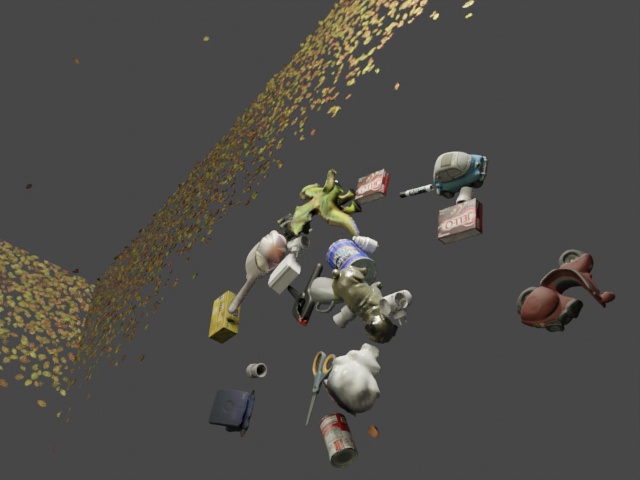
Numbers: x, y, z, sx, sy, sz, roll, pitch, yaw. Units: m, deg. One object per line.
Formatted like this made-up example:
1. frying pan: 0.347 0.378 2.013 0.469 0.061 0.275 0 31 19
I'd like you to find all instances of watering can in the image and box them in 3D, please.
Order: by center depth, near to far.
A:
1. watering can: -0.224 0.104 1.878 0.221 0.103 0.354 -38 24 60

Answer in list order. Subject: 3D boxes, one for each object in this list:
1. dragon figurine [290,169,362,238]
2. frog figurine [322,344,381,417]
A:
1. dragon figurine: 0.005 -0.087 1.733 0.240 0.120 0.420 -35 33 20
2. frog figurine: 0.094 0.329 1.242 0.139 0.121 0.160 40 86 27
